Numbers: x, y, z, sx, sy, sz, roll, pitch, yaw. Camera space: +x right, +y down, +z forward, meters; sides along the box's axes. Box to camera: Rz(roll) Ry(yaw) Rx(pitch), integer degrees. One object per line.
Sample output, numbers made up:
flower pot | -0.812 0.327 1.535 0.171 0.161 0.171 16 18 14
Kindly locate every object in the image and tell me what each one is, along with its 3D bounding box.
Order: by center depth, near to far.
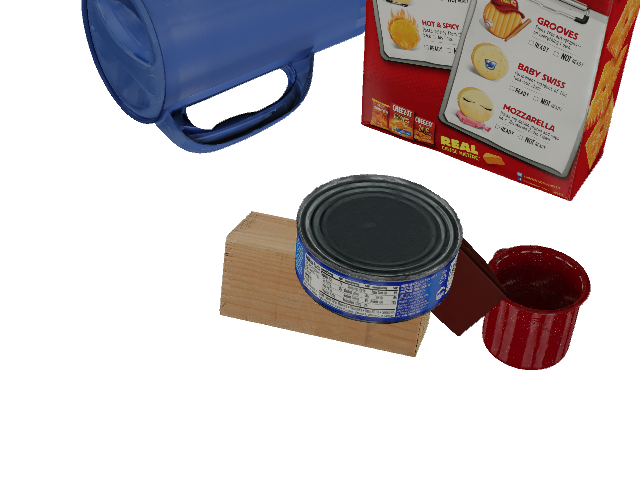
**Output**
tuna can | 0.029 0.004 0.557 0.086 0.034 0.086 3 39 -2
cracker box | 0.115 -0.149 0.686 0.164 0.214 0.072 23 47 22
foam brick | 0.092 0.022 0.798 0.078 0.051 0.053 43 11 -29
pitcher | -0.065 -0.187 0.908 0.242 0.149 0.145 -24 44 -30
mug | 0.189 0.057 0.988 0.093 0.081 0.117 -14 42 -18
wood block | 0.010 0.043 1.096 0.206 0.091 0.090 12 22 11
